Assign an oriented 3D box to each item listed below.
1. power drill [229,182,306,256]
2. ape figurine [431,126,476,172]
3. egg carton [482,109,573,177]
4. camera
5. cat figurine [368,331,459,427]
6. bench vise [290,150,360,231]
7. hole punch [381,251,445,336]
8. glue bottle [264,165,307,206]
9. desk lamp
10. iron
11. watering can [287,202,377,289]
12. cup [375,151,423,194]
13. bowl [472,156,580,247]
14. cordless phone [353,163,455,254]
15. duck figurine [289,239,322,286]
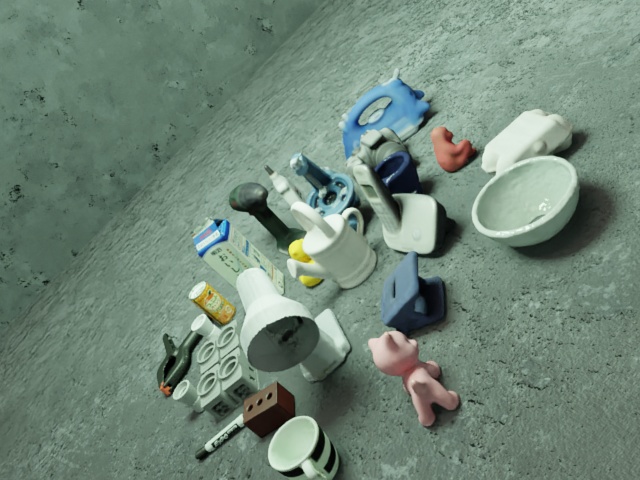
[{"bbox_3d":[-0.122,-0.058,1.341,0.076,0.209,0.228,-51,29,-14],"label":"power drill"},{"bbox_3d":[0.257,-0.189,1.148,0.076,0.092,0.077,-46,28,-3],"label":"ape figurine"},{"bbox_3d":[0.359,-0.160,0.998,0.150,0.070,0.107,-42,28,3],"label":"egg carton"},{"bbox_3d":[0.135,-0.185,1.293,0.143,0.101,0.136,-44,28,1],"label":"camera"},{"bbox_3d":[0.120,0.178,0.798,0.067,0.118,0.127,-41,28,5],"label":"cat figurine"},{"bbox_3d":[-0.002,-0.114,1.247,0.121,0.220,0.207,-44,28,0],"label":"bench vise"},{"bbox_3d":[0.138,0.088,0.925,0.101,0.091,0.108,-28,32,27],"label":"hole punch"},{"bbox_3d":[-0.080,-0.122,1.411,0.037,0.173,0.078,-37,29,12],"label":"glue bottle"},{"bbox_3d":[-0.053,0.148,0.962,0.118,0.214,0.202,-41,28,5],"label":"desk lamp"},{"bbox_3d":[0.134,-0.298,1.406,0.258,0.142,0.118,-34,30,19],"label":"iron"},{"bbox_3d":[0.011,0.004,1.096,0.100,0.194,0.173,-8,44,47],"label":"watering can"},{"bbox_3d":[0.162,-0.108,1.158,0.091,0.095,0.118,-18,37,40],"label":"cup"},{"bbox_3d":[0.325,-0.047,0.882,0.167,0.075,0.167,-32,30,22],"label":"bowl"},{"bbox_3d":[0.141,-0.062,1.027,0.147,0.185,0.094,6,55,55],"label":"cordless phone"},{"bbox_3d":[-0.031,0.041,1.218,0.077,0.086,0.104,-31,30,22],"label":"duck figurine"}]
